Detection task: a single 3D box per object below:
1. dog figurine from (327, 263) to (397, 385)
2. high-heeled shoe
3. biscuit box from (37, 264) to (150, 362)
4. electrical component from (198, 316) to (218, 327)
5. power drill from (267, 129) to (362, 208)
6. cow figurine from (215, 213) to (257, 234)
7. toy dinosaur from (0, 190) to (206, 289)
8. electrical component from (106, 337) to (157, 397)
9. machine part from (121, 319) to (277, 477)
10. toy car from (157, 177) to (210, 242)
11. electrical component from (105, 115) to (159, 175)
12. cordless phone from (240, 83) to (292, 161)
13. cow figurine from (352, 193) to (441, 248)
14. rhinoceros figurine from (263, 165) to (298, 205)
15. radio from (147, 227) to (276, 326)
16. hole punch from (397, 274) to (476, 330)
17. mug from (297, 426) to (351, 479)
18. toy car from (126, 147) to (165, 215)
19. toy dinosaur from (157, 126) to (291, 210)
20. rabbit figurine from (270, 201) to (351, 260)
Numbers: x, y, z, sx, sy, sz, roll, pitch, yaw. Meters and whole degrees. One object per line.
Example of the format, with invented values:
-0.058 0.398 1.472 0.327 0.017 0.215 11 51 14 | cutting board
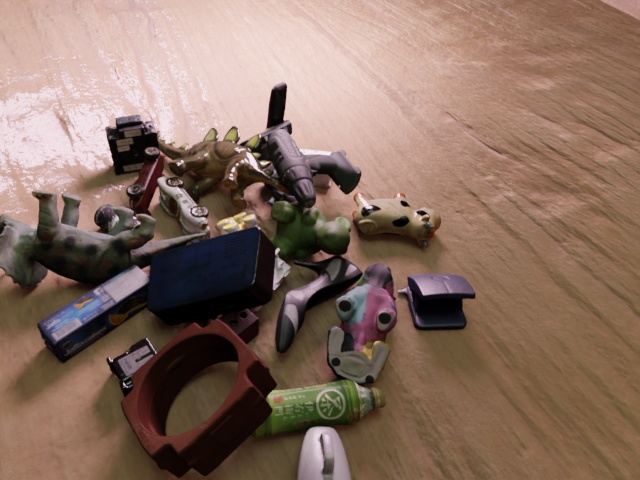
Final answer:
0.088 0.144 0.992 0.109 0.191 0.219 12 11 10 | dog figurine
0.002 0.124 1.016 0.145 0.086 0.249 15 47 -4 | high-heeled shoe
-0.398 0.129 0.972 0.059 0.062 0.203 35 52 25 | biscuit box
-0.213 0.120 1.013 0.063 0.021 0.094 20 72 33 | electrical component
-0.009 -0.146 1.181 0.207 0.086 0.232 -4 47 -39 | power drill
-0.165 -0.003 1.108 0.068 0.098 0.167 -26 14 -18 | cow figurine
-0.443 0.020 1.035 0.405 0.192 0.131 15 4 -9 | toy dinosaur
-0.290 0.210 0.914 0.119 0.047 0.075 -24 52 -25 | electrical component
-0.182 0.236 0.820 0.201 0.087 0.202 -42 43 -17 | machine part
-0.297 -0.066 1.172 0.056 0.073 0.202 -22 51 -30 | toy car
-0.444 -0.230 1.279 0.115 0.134 0.058 -14 48 -22 | electrical component
-0.132 -0.295 1.345 0.089 0.184 0.146 40 53 24 | cordless phone
0.176 -0.045 1.198 0.195 0.085 0.127 2 39 -8 | cow figurine
-0.074 -0.112 1.245 0.112 0.073 0.190 -17 49 -24 | rhinoceros figurine
-0.197 0.068 0.972 0.230 0.073 0.131 -15 53 17 | radio
0.233 0.104 1.052 0.142 0.092 0.116 -3 42 -5 | hole punch
0.003 0.325 0.794 0.081 0.109 0.107 -3 33 -4 | mug
-0.395 -0.125 1.211 0.053 0.089 0.202 6 46 -1 | toy car
-0.251 -0.184 1.267 0.472 0.104 0.198 18 48 24 | toy dinosaur
-0.002 -0.003 1.105 0.170 0.121 0.159 16 6 43 | rabbit figurine
